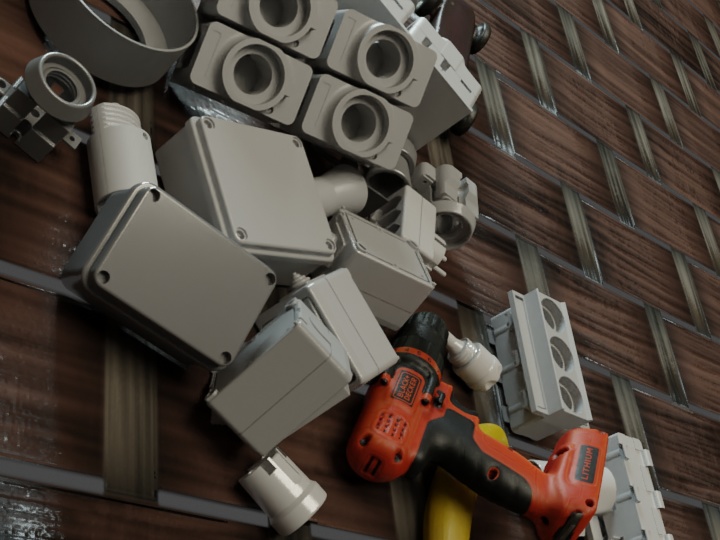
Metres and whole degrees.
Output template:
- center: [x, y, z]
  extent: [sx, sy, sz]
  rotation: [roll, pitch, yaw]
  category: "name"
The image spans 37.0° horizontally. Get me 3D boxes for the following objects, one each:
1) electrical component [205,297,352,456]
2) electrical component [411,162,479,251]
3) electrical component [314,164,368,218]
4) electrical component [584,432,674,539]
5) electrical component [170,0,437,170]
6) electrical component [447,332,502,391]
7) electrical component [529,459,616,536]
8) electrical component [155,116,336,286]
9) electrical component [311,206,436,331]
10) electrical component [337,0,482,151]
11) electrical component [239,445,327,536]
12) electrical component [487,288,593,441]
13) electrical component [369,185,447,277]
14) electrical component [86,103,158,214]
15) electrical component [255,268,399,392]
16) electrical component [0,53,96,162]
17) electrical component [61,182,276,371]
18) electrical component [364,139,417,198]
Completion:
- center: [-0.056, 0.076, 0.705]
  extent: [0.061, 0.096, 0.061]
  rotation: [48, 6, -13]
  category: "electrical component"
- center: [0.078, -0.055, 0.998]
  extent: [0.078, 0.058, 0.057]
  rotation: [35, 37, -29]
  category: "electrical component"
- center: [-0.030, -0.060, 0.885]
  extent: [0.065, 0.044, 0.044]
  rotation: [-21, 81, -50]
  category: "electrical component"
- center: [0.235, 0.214, 0.973]
  extent: [0.079, 0.063, 0.121]
  rotation: [22, 48, -40]
  category: "electrical component"
- center: [-0.040, -0.162, 0.857]
  extent: [0.186, 0.060, 0.105]
  rotation: [21, 91, -27]
  category: "electrical component"
- center: [0.093, 0.076, 0.933]
  extent: [0.061, 0.035, 0.035]
  rotation: [43, 37, -16]
  category: "electrical component"
- center: [0.174, 0.204, 0.919]
  extent: [0.077, 0.044, 0.079]
  rotation: [10, 79, -27]
  category: "electrical component"
- center: [-0.084, -0.049, 0.794]
  extent: [0.109, 0.056, 0.108]
  rotation: [6, 59, -49]
  category: "electrical component"
- center: [0.000, 0.000, 0.850]
  extent: [0.096, 0.061, 0.061]
  rotation: [25, 26, -30]
  category: "electrical component"
- center: [0.012, -0.200, 0.988]
  extent: [0.186, 0.105, 0.060]
  rotation: [48, 35, -13]
  category: "electrical component"
- center: [-0.051, 0.143, 0.700]
  extent: [0.046, 0.040, 0.040]
  rotation: [48, 35, -3]
  category: "electrical component"
- center: [0.162, 0.088, 0.982]
  extent: [0.079, 0.063, 0.121]
  rotation: [24, 46, -38]
  category: "electrical component"
- center: [0.049, -0.022, 0.944]
  extent: [0.077, 0.047, 0.065]
  rotation: [36, 40, -28]
  category: "electrical component"
- center: [-0.163, -0.078, 0.731]
  extent: [0.043, 0.043, 0.081]
  rotation: [14, 53, -45]
  category: "electrical component"
- center: [-0.030, 0.046, 0.781]
  extent: [0.061, 0.062, 0.096]
  rotation: [-25, 84, -56]
  category: "electrical component"
- center: [-0.203, -0.108, 0.695]
  extent: [0.066, 0.055, 0.048]
  rotation: [42, 37, -21]
  category: "electrical component"
- center: [-0.119, 0.005, 0.681]
  extent: [0.113, 0.057, 0.078]
  rotation: [37, 70, -27]
  category: "electrical component"
- center: [0.028, -0.091, 0.974]
  extent: [0.045, 0.045, 0.055]
  rotation: [39, 38, -24]
  category: "electrical component"
